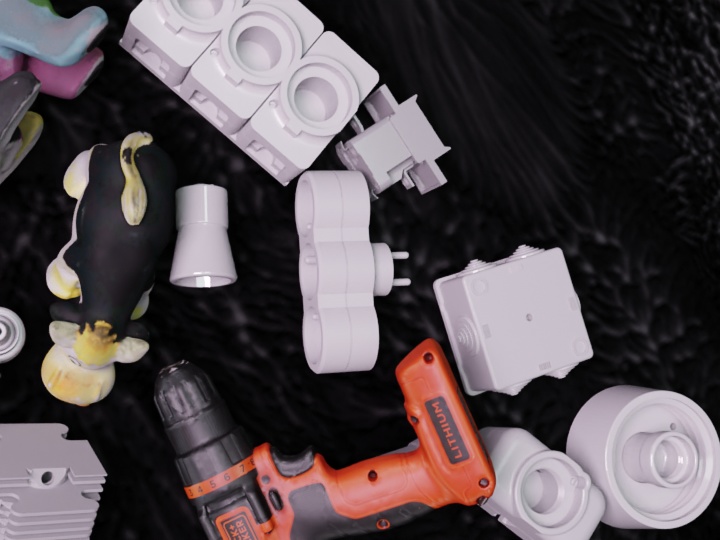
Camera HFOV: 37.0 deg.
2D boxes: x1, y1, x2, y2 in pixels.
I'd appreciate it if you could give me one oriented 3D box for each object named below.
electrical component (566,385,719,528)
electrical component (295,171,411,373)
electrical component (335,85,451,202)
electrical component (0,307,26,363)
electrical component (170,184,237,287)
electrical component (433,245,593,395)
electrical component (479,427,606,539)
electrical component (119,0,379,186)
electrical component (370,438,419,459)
[{"bbox_3d":[0.214,0.138,0.791,0.108,0.060,0.108,2,82,-19],"label":"electrical component"},{"bbox_3d":[0.000,0.000,0.740,0.074,0.052,0.138,-2,84,-19],"label":"electrical component"},{"bbox_3d":[0.021,-0.085,0.765,0.064,0.042,0.081,-35,94,-16],"label":"electrical component"},{"bbox_3d":[-0.222,0.039,0.655,0.035,0.061,0.035,2,83,-19],"label":"electrical component"},{"bbox_3d":[-0.105,-0.024,0.715,0.044,0.044,0.065,1,78,-19],"label":"electrical component"},{"bbox_3d":[0.112,0.036,0.776,0.100,0.048,0.099,-16,89,-20],"label":"electrical component"},{"bbox_3d":[0.122,0.155,0.758,0.095,0.059,0.053,39,73,-10],"label":"electrical component"},{"bbox_3d":[-0.074,-0.143,0.729,0.150,0.062,0.089,40,73,-10],"label":"electrical component"},{"bbox_3d":[0.040,0.136,0.744,0.065,0.044,0.044,-26,92,-24],"label":"electrical component"}]
